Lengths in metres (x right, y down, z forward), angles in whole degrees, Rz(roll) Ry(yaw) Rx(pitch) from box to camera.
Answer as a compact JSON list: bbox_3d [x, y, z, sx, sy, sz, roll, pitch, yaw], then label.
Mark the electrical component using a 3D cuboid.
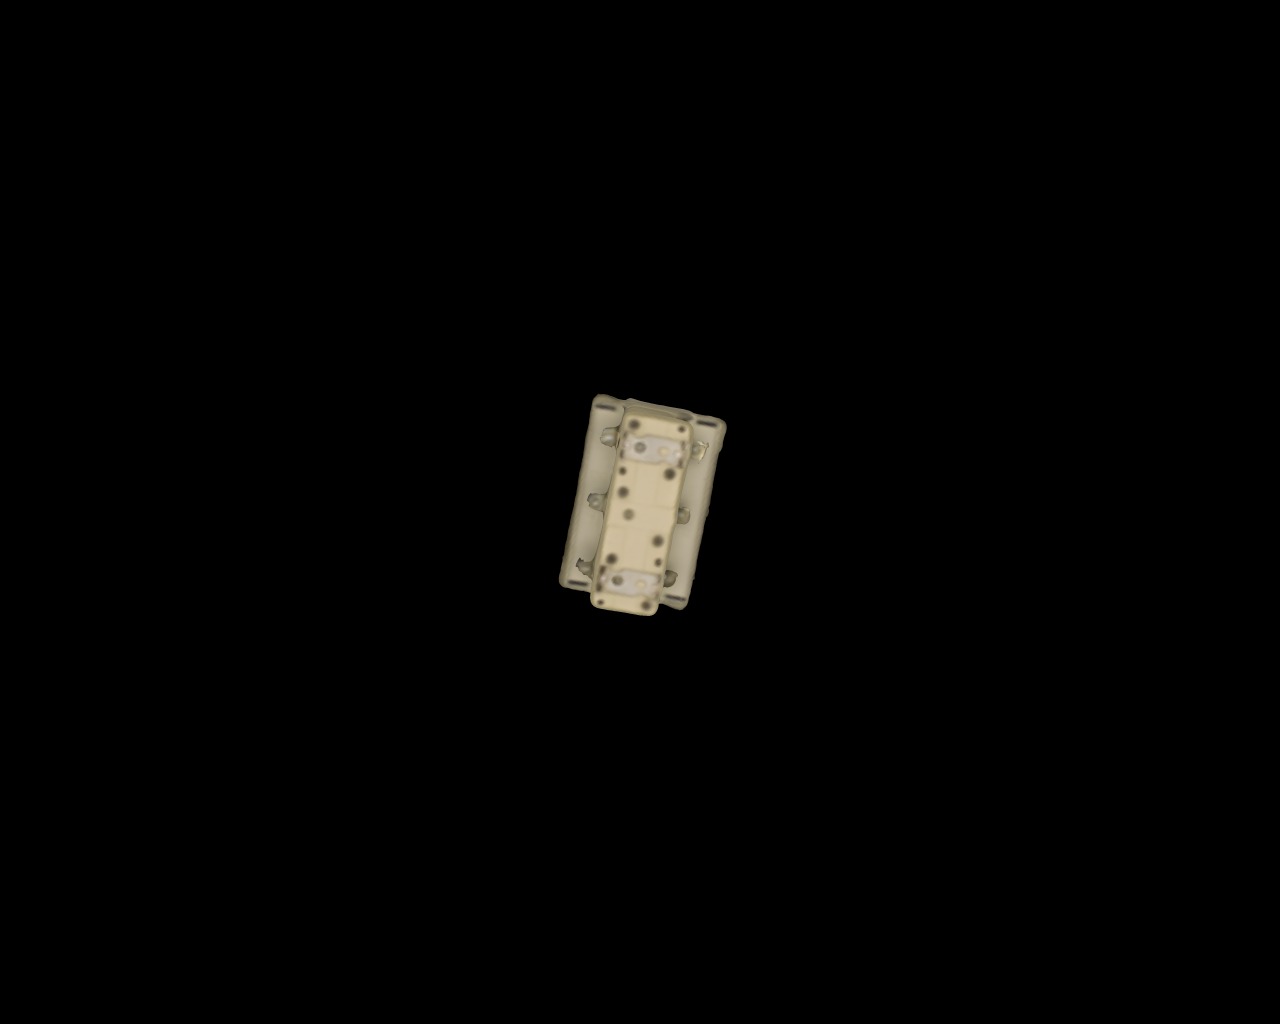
[{"bbox_3d":[0.001,-0.003,0.650,0.079,0.121,0.063,11,11,-2],"label":"electrical component"}]
